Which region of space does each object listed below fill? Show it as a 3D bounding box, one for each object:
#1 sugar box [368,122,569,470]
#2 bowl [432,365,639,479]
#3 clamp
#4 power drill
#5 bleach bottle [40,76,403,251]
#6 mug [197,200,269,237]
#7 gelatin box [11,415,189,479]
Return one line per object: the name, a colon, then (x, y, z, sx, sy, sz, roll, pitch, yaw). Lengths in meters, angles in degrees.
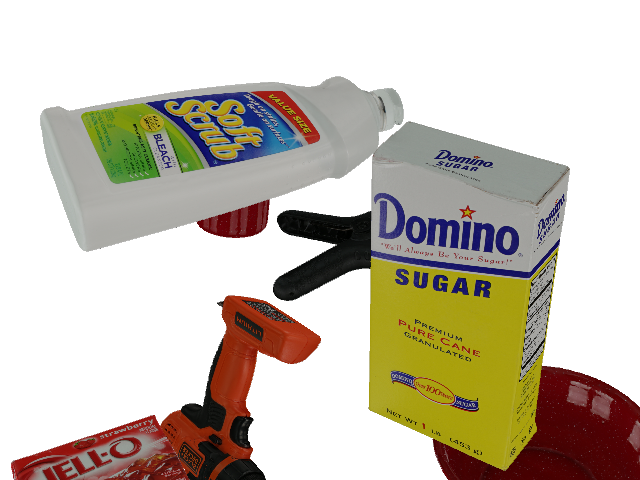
sugar box: (0.073, 0.032, 0.568, 0.093, 0.176, 0.048, 19, 42, 28)
bowl: (0.161, 0.162, 0.767, 0.162, 0.055, 0.162, -1, 35, 1)
clamp: (0.034, 0.007, 0.958, 0.172, 0.039, 0.120, -6, 42, 16)
power drill: (-0.069, 0.160, 1.009, 0.057, 0.188, 0.185, 14, 12, -48)
bleach bottle: (-0.062, -0.072, 0.759, 0.250, 0.102, 0.068, -17, -29, -18)
mug: (-0.095, -0.060, 1.198, 0.093, 0.081, 0.117, 9, 25, 6)
gelatin box: (-0.123, 0.140, 0.604, 0.089, 0.030, 0.073, -15, 28, -20)
